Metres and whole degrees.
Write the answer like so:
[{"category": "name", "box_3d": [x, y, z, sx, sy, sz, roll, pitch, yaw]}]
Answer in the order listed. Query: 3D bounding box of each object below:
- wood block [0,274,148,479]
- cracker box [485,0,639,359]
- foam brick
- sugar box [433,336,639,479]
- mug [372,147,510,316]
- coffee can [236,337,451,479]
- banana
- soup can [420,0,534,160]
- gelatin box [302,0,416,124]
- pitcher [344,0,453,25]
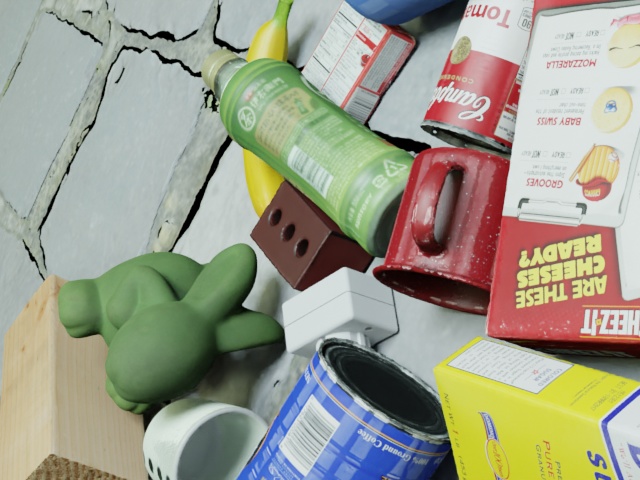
[{"category": "wood block", "box_3d": [-0.211, 0.140, 0.899, 0.090, 0.090, 0.206, -48, 34, 24]}, {"category": "cracker box", "box_3d": [0.184, -0.044, 0.569, 0.164, 0.072, 0.213, -4, 73, 49]}, {"category": "foam brick", "box_3d": [-0.005, 0.001, 0.781, 0.053, 0.051, 0.078, -58, 41, 14]}, {"category": "sugar box", "box_3d": [0.140, 0.114, 0.540, 0.177, 0.048, 0.093, 14, 126, 53]}, {"category": "mug", "box_3d": [0.082, -0.009, 0.641, 0.093, 0.117, 0.081, 9, 76, 30]}, {"category": "coffee can", "box_3d": [0.008, 0.147, 0.665, 0.140, 0.102, 0.103, -59, 41, 13]}, {"category": "banana", "box_3d": [-0.044, -0.097, 0.864, 0.070, 0.037, 0.198, 122, 149, -72]}, {"category": "soup can", "box_3d": [0.113, -0.108, 0.679, 0.069, 0.068, 0.102, 21, 90, 51]}, {"category": "gelatin box", "box_3d": [0.026, -0.135, 0.819, 0.089, 0.030, 0.073, -57, 40, 18]}, {"category": "pitcher", "box_3d": [0.105, -0.227, 0.684, 0.243, 0.148, 0.145, -21, 70, 46]}]
